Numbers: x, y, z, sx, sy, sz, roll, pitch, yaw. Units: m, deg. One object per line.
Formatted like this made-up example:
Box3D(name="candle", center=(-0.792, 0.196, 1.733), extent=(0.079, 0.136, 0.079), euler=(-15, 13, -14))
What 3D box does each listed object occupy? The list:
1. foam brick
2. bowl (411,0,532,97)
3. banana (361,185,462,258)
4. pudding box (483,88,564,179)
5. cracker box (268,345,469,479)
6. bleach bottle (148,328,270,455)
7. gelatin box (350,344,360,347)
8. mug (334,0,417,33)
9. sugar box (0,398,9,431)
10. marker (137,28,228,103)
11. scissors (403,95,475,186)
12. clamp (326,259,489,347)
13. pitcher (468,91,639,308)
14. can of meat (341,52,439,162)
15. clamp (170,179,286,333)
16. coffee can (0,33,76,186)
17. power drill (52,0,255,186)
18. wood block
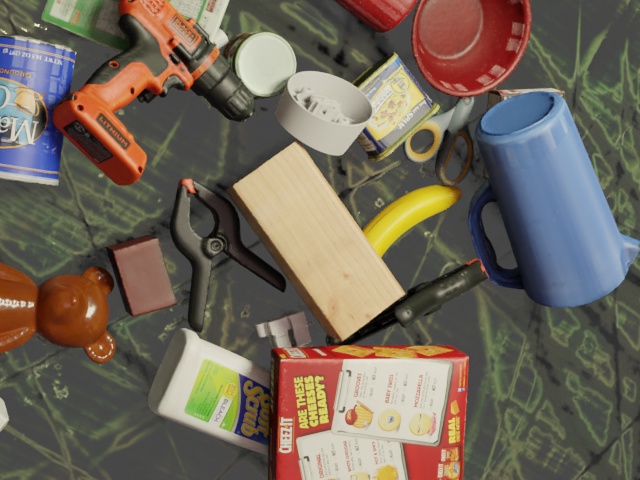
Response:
Box3D(name="foam brick", center=(-0.195, 0.038, 1.165), extent=(0.051, 0.053, 0.078), euler=(-18, 100, -18))
Box3D(name="bowl", center=(0.167, -0.253, 1.259), extent=(0.161, 0.055, 0.162), euler=(-9, 114, -21))
Box3D(name="banana", center=(0.088, -0.008, 1.277), extent=(0.197, 0.037, 0.069), euler=(-48, 127, -9))
Box3D(name="pudding box", center=(0.250, -0.129, 1.314), extent=(0.089, 0.039, 0.113), euler=(-5, 105, -20))
Box3D(name="cracker box", center=(0.052, 0.202, 1.185), extent=(0.213, 0.072, 0.164), euler=(1, 96, -12))
Box3D(name="bleach bottle", center=(-0.064, 0.191, 1.223), extent=(0.250, 0.068, 0.102), euler=(24, 88, -23))
Box3D(name="gelatin box", center=(0.052, 0.174, 1.257), extent=(0.030, 0.073, 0.089), euler=(-15, 101, -17))
Box3D(name="mug", center=(0.064, -0.299, 1.219), extent=(0.081, 0.093, 0.117), euler=(33, 48, -25))
Box3D(name="sugar box", center=(-0.397, 0.134, 1.078), extent=(0.176, 0.093, 0.048), euler=(41, 81, -20))
Box3D(name="marker", center=(-0.153, -0.191, 1.177), extent=(0.121, 0.020, 0.020), euler=(-40, 107, -13))
Box3D(name="scissors", center=(0.157, -0.166, 1.295), extent=(0.096, 0.016, 0.202), euler=(11, 81, -8))
Box3D(name="clamp", center=(0.123, 0.069, 1.243), extent=(0.209, 0.165, 0.036), euler=(-24, 89, -26))
Box3D(name="pitcher", center=(0.261, -0.046, 1.262), extent=(0.149, 0.145, 0.242), euler=(-37, 120, -18))
Box3D(name="can of meat", center=(0.074, -0.156, 1.245), extent=(0.102, 0.057, 0.084), euler=(-43, 105, -12))
Box3D(name="clamp", center=(-0.109, 0.008, 1.201), extent=(0.120, 0.039, 0.171), euler=(-17, 100, -22))
Box3D(name="coffee can", center=(-0.308, -0.131, 1.081), extent=(0.102, 0.103, 0.140), euler=(8, 92, -21))
Box3D(name="power drill", center=(-0.168, -0.146, 1.093), extent=(0.184, 0.057, 0.187), euler=(44, 56, -19))
Box3D(name="wood block", center=(-0.007, 0.001, 1.188), extent=(0.090, 0.091, 0.206), euler=(-36, 95, -9))
